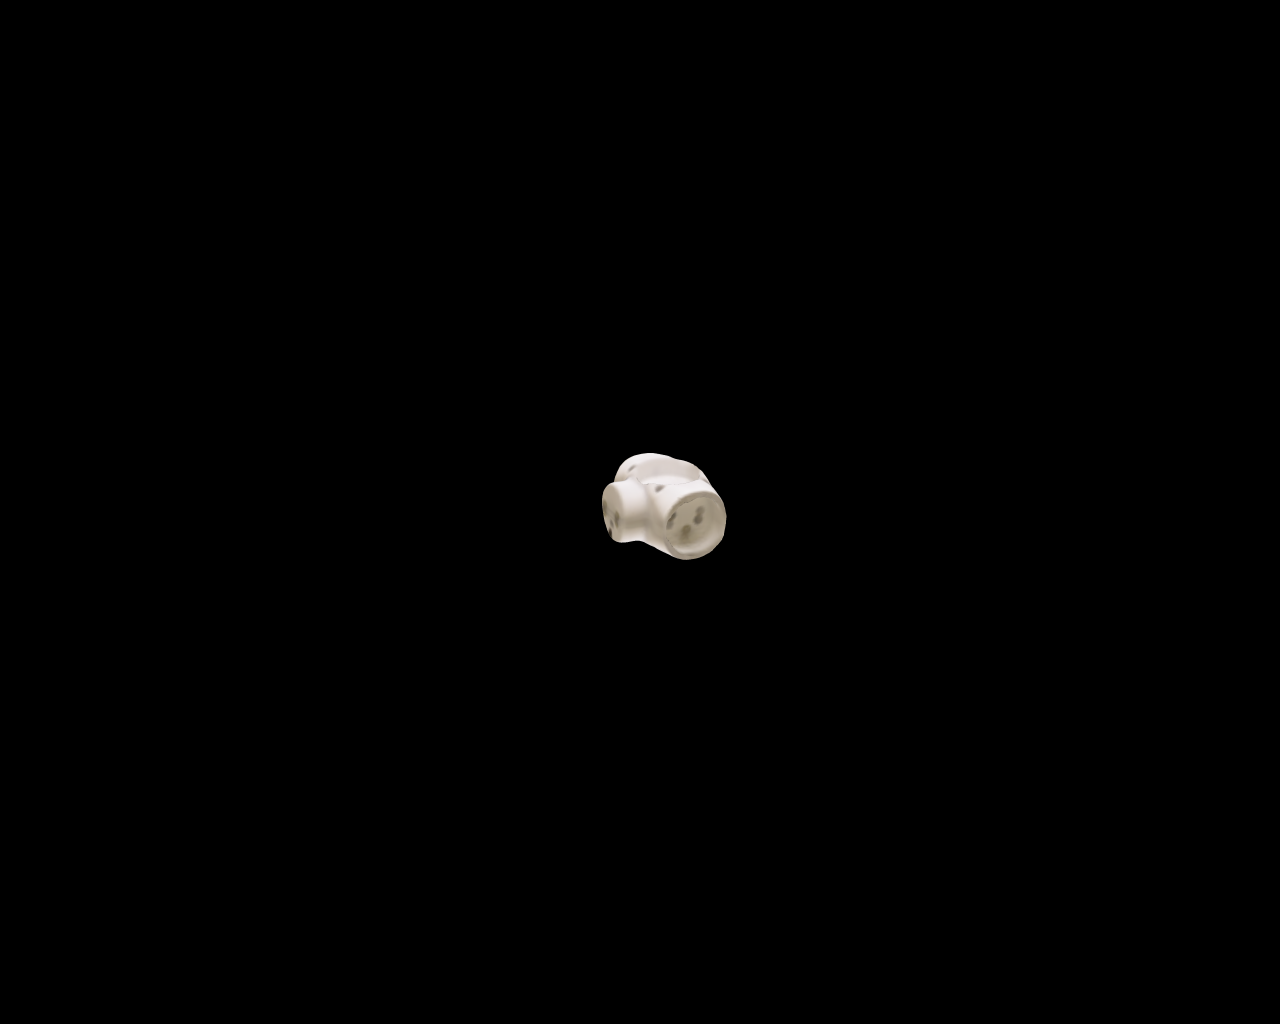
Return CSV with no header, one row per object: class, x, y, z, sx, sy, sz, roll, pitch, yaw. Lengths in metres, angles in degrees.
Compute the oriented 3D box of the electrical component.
electrical component,0.001,-0.003,0.650,0.079,0.044,0.077,-10,24,-22
